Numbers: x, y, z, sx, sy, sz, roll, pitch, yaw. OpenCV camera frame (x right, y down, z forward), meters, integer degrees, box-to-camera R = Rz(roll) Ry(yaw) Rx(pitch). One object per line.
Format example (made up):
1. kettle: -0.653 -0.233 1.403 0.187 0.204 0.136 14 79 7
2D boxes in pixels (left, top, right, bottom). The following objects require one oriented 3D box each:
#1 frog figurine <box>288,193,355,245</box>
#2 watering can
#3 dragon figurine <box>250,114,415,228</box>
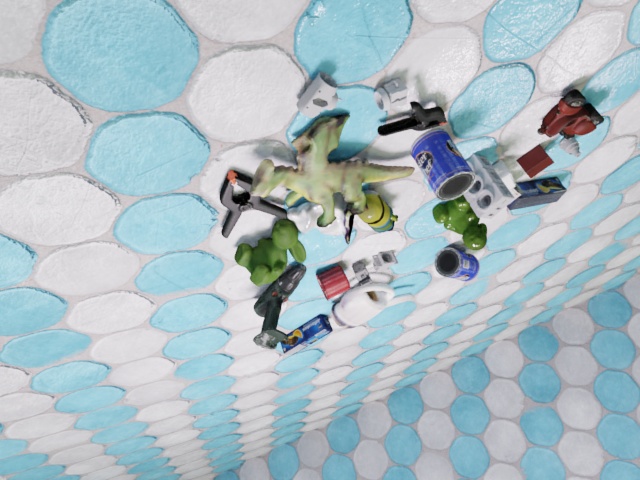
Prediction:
1. frog figurine: 0.004 -0.064 1.278 0.160 0.124 0.135 12 161 12
2. watering can: 0.180 0.229 1.820 0.221 0.106 0.345 -39 147 26
3. dragon figurine: 0.036 -0.166 1.125 0.413 0.124 0.237 -24 142 -16
